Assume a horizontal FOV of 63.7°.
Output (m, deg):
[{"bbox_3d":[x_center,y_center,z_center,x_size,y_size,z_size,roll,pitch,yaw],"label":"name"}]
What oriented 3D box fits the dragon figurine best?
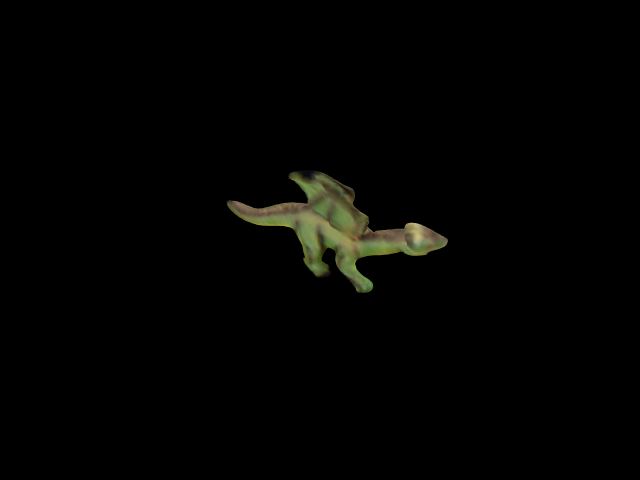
[{"bbox_3d":[0.003,-0.043,0.850,0.411,0.124,0.237,20,-29,12],"label":"dragon figurine"}]
